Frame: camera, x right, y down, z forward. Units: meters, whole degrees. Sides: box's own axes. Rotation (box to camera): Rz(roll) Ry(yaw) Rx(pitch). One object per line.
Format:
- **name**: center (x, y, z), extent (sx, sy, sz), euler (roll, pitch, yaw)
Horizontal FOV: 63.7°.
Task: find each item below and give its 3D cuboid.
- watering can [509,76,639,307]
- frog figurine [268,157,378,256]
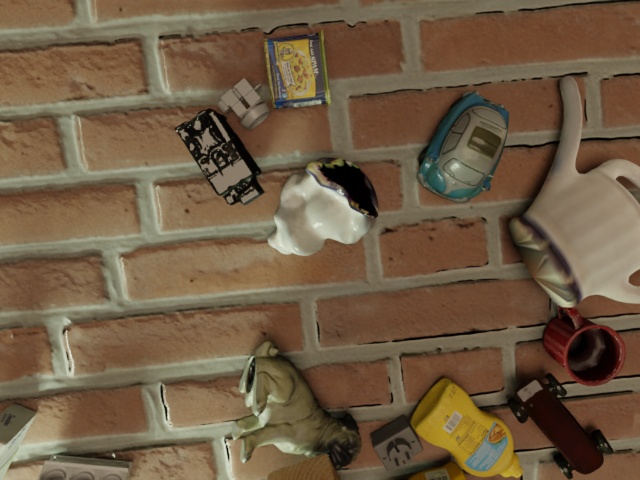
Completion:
- **watering can**: center (0.380, -0.050, 0.759), extent (0.224, 0.103, 0.349), euler (-31, 85, 1)
- **frog figurine**: center (0.002, -0.038, 0.747), extent (0.137, 0.126, 0.156), euler (28, 131, -15)
